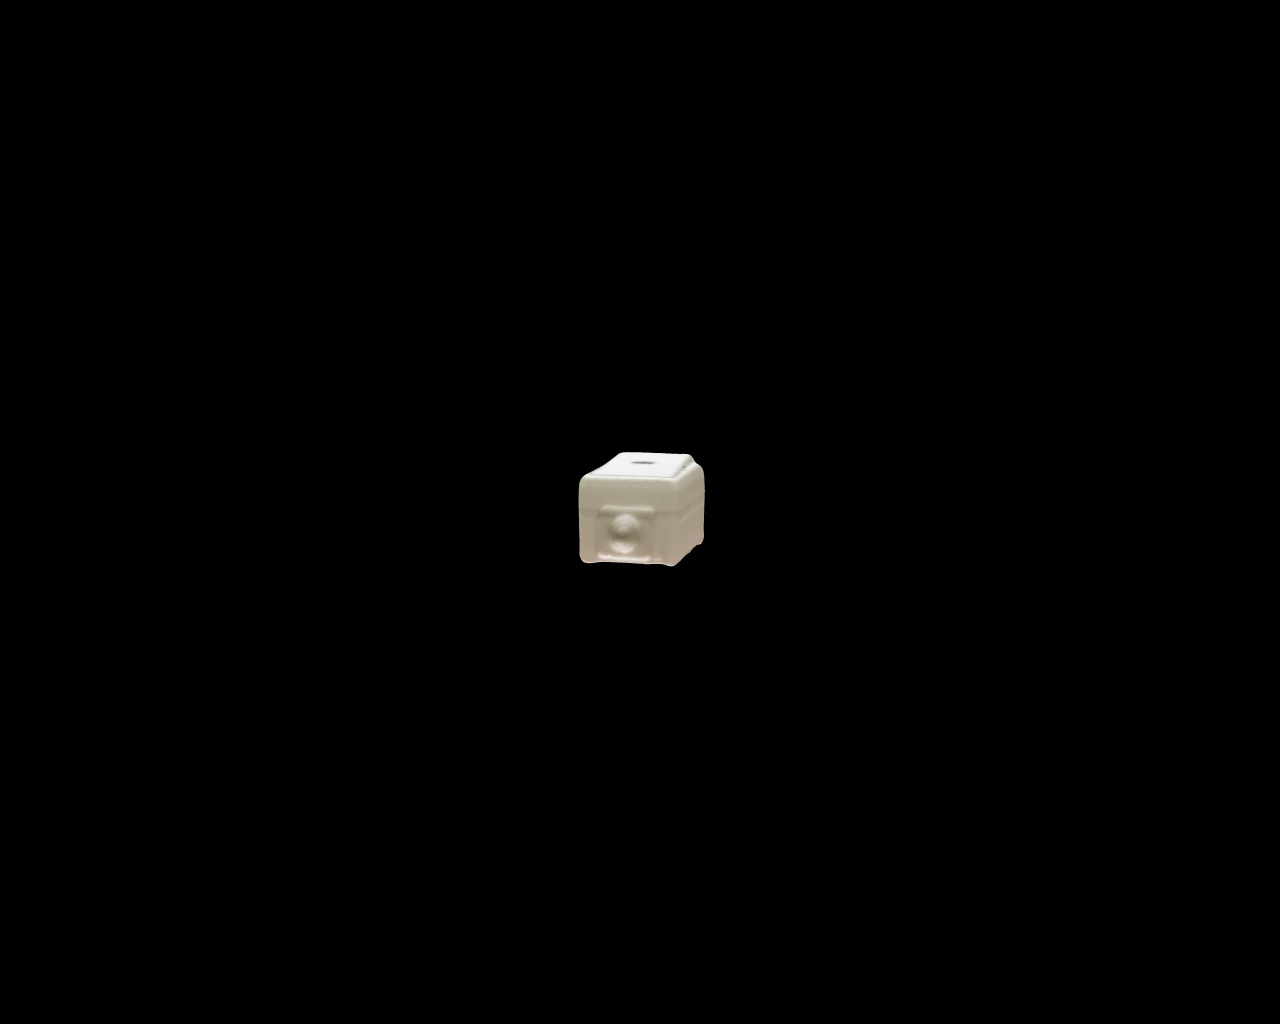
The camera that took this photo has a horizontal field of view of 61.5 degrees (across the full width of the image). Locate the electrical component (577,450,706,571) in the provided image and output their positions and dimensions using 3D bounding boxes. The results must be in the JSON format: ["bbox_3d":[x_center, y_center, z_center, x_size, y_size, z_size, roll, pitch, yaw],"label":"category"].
[{"bbox_3d":[0.001,-0.003,0.650,0.062,0.061,0.096,3,10,15],"label":"electrical component"}]
